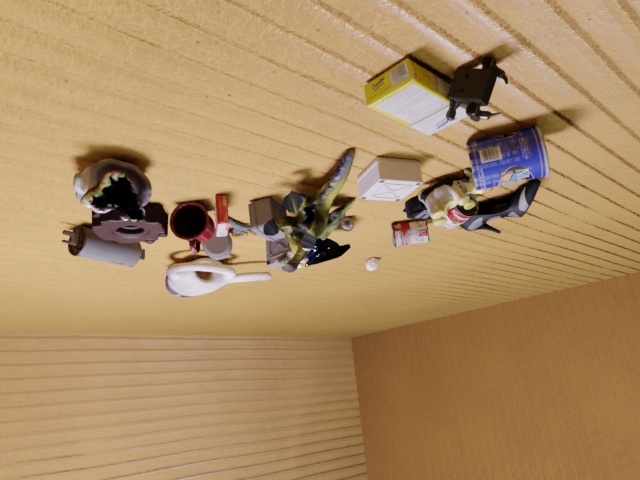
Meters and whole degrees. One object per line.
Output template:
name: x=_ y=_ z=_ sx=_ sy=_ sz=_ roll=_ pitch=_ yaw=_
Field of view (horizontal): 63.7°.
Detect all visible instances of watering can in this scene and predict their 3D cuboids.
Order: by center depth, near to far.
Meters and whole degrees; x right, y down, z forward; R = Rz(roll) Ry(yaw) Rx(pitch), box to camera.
watering can: x=-0.347 y=0.123 z=1.665 sx=0.346 sy=0.105 sz=0.222 roll=13 pitch=-25 yaw=-43

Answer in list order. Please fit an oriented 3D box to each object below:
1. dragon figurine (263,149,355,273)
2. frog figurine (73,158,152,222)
dragon figurine: x=0.004 y=-0.061 z=1.212 sx=0.404 sy=0.123 sz=0.245 roll=-48 pitch=-10 yaw=27
frog figurine: x=-0.407 y=-0.105 z=1.006 sx=0.138 sy=0.121 sz=0.161 roll=-4 pitch=19 yaw=-30
